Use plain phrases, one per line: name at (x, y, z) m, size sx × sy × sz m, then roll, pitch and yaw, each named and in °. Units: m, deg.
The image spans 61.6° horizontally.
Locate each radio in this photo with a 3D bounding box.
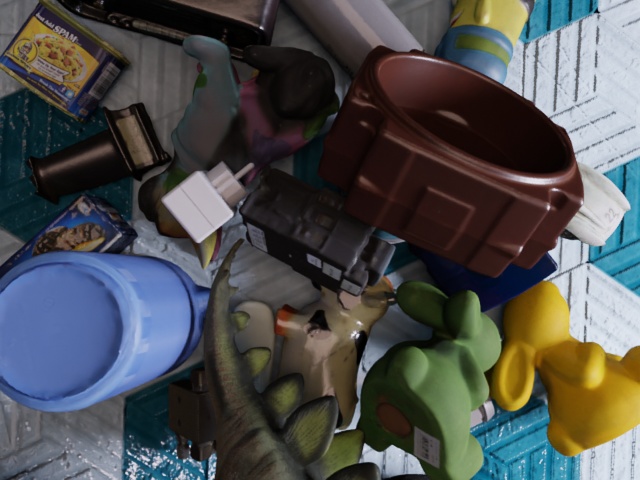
radio at (-0.153, -0.246, 0.526) m, size 0.230 × 0.131 × 0.073 m, roll 16°, pitch 90°, yaw -5°

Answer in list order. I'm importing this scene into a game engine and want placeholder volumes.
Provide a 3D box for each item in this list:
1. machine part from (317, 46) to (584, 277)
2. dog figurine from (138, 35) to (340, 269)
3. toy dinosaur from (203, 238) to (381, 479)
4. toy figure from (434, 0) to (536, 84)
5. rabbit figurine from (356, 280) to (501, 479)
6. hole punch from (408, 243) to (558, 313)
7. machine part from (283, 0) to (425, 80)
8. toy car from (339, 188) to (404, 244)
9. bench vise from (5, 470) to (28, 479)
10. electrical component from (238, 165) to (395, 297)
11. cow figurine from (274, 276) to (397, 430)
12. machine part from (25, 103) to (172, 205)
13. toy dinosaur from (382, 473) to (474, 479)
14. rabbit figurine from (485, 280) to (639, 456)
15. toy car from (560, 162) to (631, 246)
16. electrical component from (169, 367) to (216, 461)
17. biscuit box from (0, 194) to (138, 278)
machine part at (0.113, -0.079, 0.462) m, size 0.201 × 0.201 × 0.087 m, roll 24°, pitch 127°, yaw 0°
dog figurine at (-0.083, -0.080, 0.549) m, size 0.192 × 0.108 × 0.219 m, roll 5°, pitch 94°, yaw -7°
toy dinosaur at (-0.041, 0.233, 0.473) m, size 0.199 × 0.105 × 0.471 m, roll -24°, pitch 79°, yaw -3°
toy figure at (0.175, -0.215, 0.579) m, size 0.089 × 0.082 × 0.180 m, roll 17°, pitch 82°, yaw -23°
rabbit figurine at (0.115, 0.115, 0.528) m, size 0.170 × 0.121 × 0.158 m, roll -34°, pitch 119°, yaw -41°
hole punch at (0.173, 0.013, 0.577) m, size 0.116 × 0.092 × 0.142 m, roll -38°, pitch 97°, yaw 1°
machine part at (0.027, -0.235, 0.568) m, size 0.079 × 0.079 × 0.243 m, roll -42°, pitch 94°, yaw -3°
toy car at (0.061, -0.050, 0.553) m, size 0.109 × 0.162 × 0.102 m, roll 4°, pitch 130°, yaw -27°
bench vise at (-0.291, 0.301, 0.479) m, size 0.129 × 0.240 × 0.224 m, roll -32°, pitch 59°, yaw -33°
electrical component at (-0.001, -0.001, 0.491) m, size 0.134 × 0.115 × 0.058 m, roll 27°, pitch 76°, yaw 4°
cow figurine at (0.016, 0.103, 0.566) m, size 0.127 × 0.085 × 0.194 m, roll 8°, pitch 87°, yaw 1°
machine part at (-0.237, -0.088, 0.569) m, size 0.139 × 0.039 × 0.084 m, roll -27°, pitch 101°, yaw -6°
toy dinosaur at (0.074, 0.328, 0.562) m, size 0.405 × 0.131 × 0.192 m, roll -42°, pitch 94°, yaw -9°
rabbit figurine at (0.256, 0.130, 0.586) m, size 0.162 × 0.122 × 0.173 m, roll -31°, pitch 79°, yaw 6°
toy car at (0.247, -0.071, 0.596) m, size 0.202 × 0.056 × 0.073 m, roll 36°, pitch 88°, yaw -4°
electrical component at (-0.122, 0.182, 0.567) m, size 0.045 × 0.078 × 0.102 m, roll -1°, pitch 85°, yaw -43°
biscuit box at (-0.288, 0.041, 0.552) m, size 0.202 × 0.063 × 0.059 m, roll -43°, pitch 92°, yaw -3°
